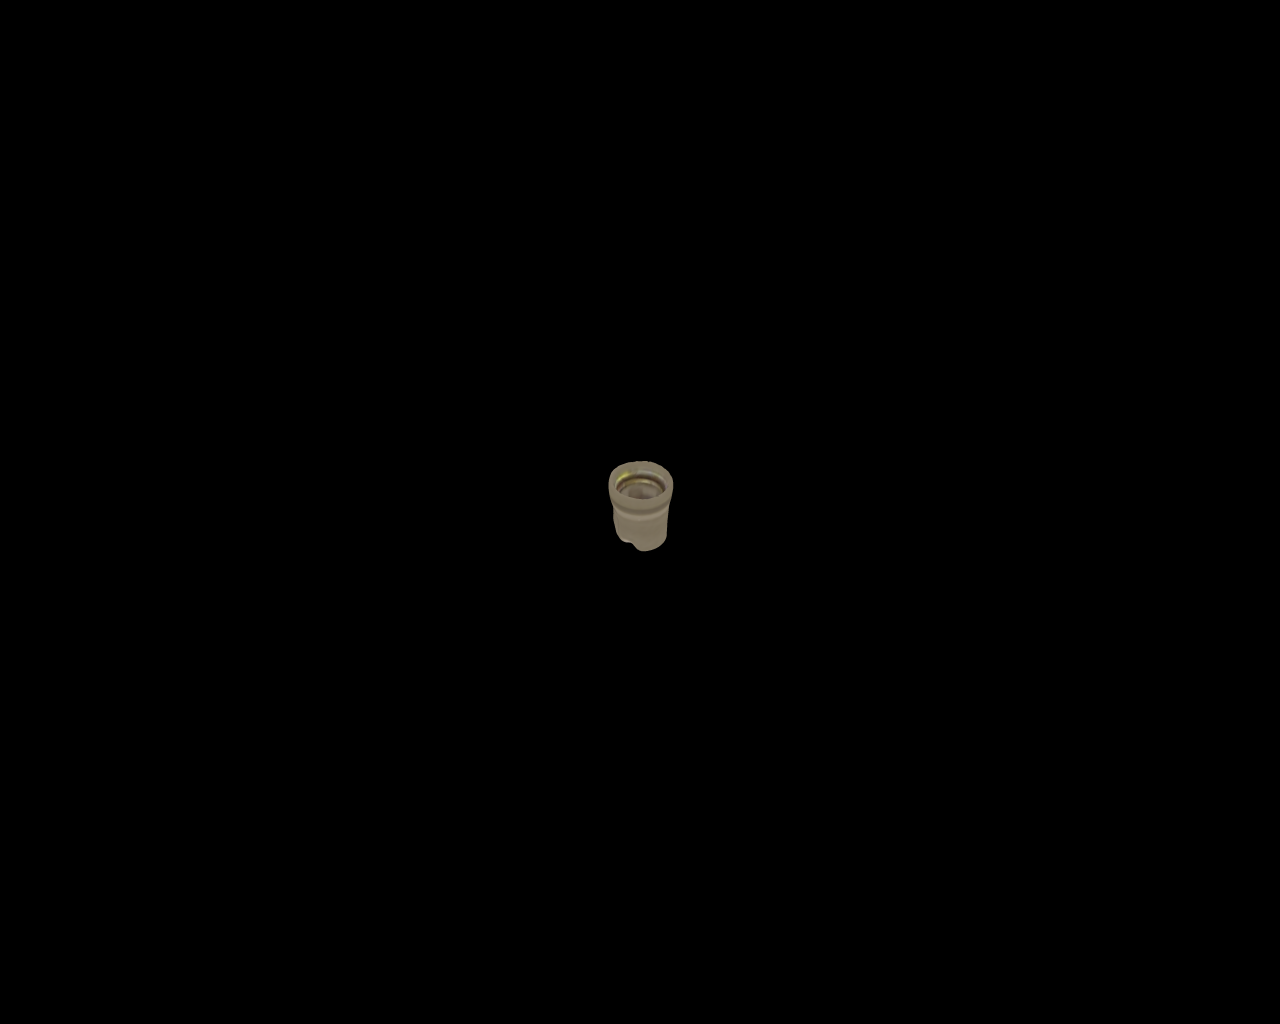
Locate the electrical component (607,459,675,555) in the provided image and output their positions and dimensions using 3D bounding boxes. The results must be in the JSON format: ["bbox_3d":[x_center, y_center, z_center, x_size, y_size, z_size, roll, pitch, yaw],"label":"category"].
[{"bbox_3d":[0.001,-0.003,0.650,0.040,0.046,0.040,0,40,0],"label":"electrical component"}]
